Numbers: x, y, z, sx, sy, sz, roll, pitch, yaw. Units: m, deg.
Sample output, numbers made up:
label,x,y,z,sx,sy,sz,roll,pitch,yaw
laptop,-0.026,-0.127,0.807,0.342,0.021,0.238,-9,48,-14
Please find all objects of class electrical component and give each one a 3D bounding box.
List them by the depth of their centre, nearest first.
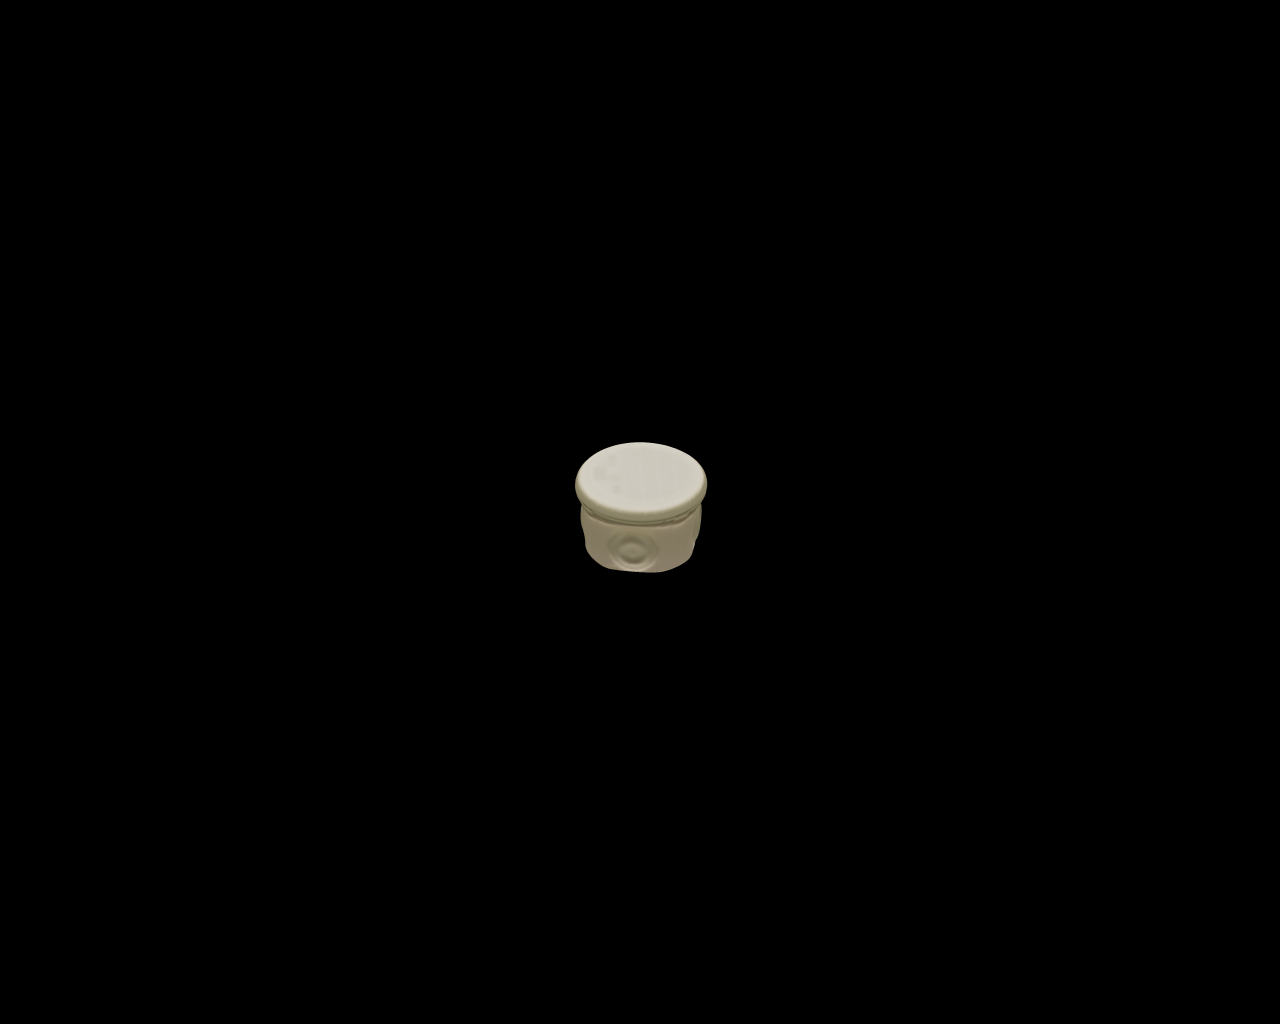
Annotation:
label,x,y,z,sx,sy,sz,roll,pitch,yaw
electrical component,0.001,-0.003,0.650,0.080,0.050,0.080,0,35,0
